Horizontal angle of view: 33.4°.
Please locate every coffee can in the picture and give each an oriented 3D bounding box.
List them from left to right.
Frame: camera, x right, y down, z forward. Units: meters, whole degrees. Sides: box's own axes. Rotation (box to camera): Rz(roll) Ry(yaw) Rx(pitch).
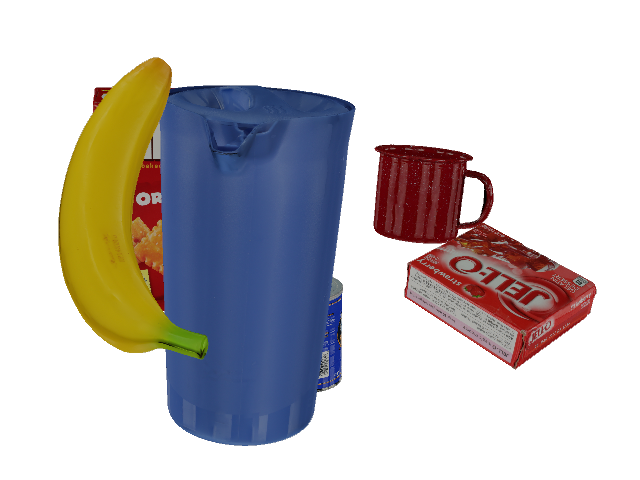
[{"bbox_3d":[-0.020,0.129,1.501,0.103,0.140,0.103,0,19,0],"label":"coffee can"}]

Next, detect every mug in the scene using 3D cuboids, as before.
[{"bbox_3d":[0.106,-0.043,1.012,0.117,0.081,0.093,8,12,15],"label":"mug"}]

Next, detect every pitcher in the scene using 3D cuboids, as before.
[{"bbox_3d":[-0.048,0.012,0.761,0.148,0.243,0.145,-8,21,-36],"label":"pitcher"}]

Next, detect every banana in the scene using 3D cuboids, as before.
[{"bbox_3d":[-0.104,-0.016,0.563,0.069,0.198,0.037,-6,-33,-9],"label":"banana"}]

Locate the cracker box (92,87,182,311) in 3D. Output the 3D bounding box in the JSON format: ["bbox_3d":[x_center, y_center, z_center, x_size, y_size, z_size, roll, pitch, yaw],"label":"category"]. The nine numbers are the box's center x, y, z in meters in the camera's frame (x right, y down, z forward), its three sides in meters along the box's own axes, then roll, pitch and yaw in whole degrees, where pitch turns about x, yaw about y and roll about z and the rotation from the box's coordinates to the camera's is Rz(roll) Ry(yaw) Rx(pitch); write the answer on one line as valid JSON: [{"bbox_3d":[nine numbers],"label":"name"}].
[{"bbox_3d":[-0.137,-0.038,1.044,0.164,0.214,0.072,-1,21,-10],"label":"cracker box"}]

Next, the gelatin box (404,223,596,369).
[{"bbox_3d":[0.107,0.030,0.641,0.073,0.030,0.089,-26,44,-37],"label":"gelatin box"}]
